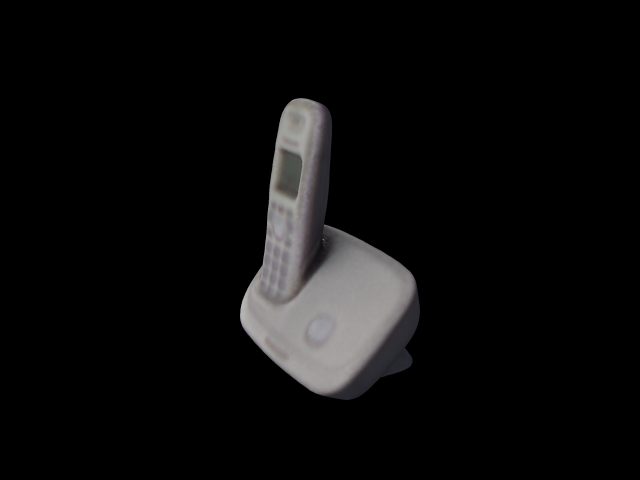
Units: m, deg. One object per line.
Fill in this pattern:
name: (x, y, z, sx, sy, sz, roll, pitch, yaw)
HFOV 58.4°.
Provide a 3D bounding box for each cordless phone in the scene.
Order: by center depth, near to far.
cordless phone: (0.004, 0.001, 0.400, 0.094, 0.185, 0.147, -16, 27, -33)
